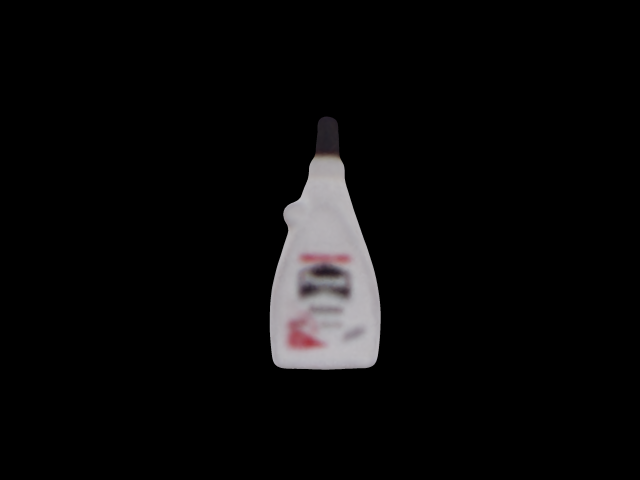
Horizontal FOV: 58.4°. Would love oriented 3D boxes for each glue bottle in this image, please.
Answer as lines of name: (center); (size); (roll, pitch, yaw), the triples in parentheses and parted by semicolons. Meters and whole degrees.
glue bottle: (0.004, 0.001, 0.400); (0.078, 0.173, 0.037); (0, 2, -4)
